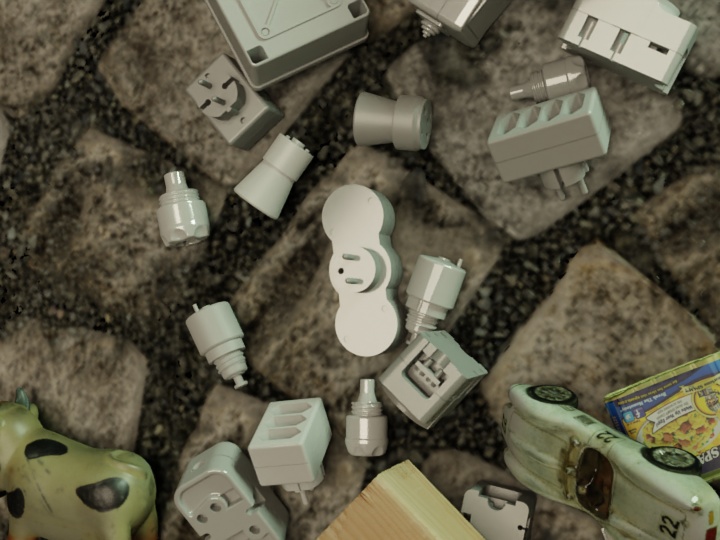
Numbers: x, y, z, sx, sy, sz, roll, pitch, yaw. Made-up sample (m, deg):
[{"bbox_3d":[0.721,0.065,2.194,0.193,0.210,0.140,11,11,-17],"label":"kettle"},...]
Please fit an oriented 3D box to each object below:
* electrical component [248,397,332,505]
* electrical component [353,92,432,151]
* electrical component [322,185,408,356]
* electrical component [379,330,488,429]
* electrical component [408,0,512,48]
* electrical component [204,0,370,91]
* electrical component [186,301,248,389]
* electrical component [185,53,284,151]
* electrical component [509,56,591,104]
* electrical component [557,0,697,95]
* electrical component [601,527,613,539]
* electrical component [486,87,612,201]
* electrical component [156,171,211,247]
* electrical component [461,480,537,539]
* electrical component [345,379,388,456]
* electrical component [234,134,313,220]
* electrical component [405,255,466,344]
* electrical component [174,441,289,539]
[{"bbox_3d":[-0.051,0.155,0.878,0.047,0.065,0.076,-8,115,17],"label":"electrical component"},{"bbox_3d":[0.027,-0.120,0.870,0.055,0.045,0.045,7,90,17],"label":"electrical component"},{"bbox_3d":[0.000,0.000,0.859,0.052,0.074,0.138,-8,86,16],"label":"electrical component"},{"bbox_3d":[0.055,0.084,0.831,0.050,0.089,0.055,44,100,14],"label":"electrical component"},{"bbox_3d":[0.085,-0.220,0.847,0.061,0.062,0.096,35,98,15],"label":"electrical component"},{"bbox_3d":[-0.063,-0.219,0.876,0.109,0.056,0.108,-27,80,-9],"label":"electrical component"},{"bbox_3d":[-0.117,0.063,0.909,0.040,0.040,0.078,-29,80,14],"label":"electrical component"},{"bbox_3d":[-0.112,-0.143,0.896,0.047,0.077,0.065,-42,77,12],"label":"electrical component"},{"bbox_3d":[0.147,-0.145,0.840,0.061,0.035,0.035,-12,85,19],"label":"electrical component"},{"bbox_3d":[0.205,-0.179,0.815,0.089,0.050,0.055,28,96,15],"label":"electrical component"},{"bbox_3d":[0.204,0.204,0.801,0.066,0.047,0.076,-22,86,16],"label":"electrical component"},{"bbox_3d":[0.152,-0.088,0.827,0.083,0.047,0.075,-14,118,27],"label":"electrical component"},{"bbox_3d":[-0.154,-0.053,0.923,0.043,0.043,0.062,-15,82,16],"label":"electrical component"},{"bbox_3d":[0.102,0.213,0.830,0.050,0.056,0.089,12,92,17],"label":"electrical component"},{"bbox_3d":[0.006,0.119,0.874,0.035,0.035,0.061,-1,86,17],"label":"electrical component"},{"bbox_3d":[-0.069,-0.081,0.900,0.044,0.044,0.065,36,94,15],"label":"electrical component"},{"bbox_3d":[0.056,0.024,0.858,0.040,0.040,0.078,21,94,16],"label":"electrical component"},{"bbox_3d":[-0.103,0.192,0.881,0.054,0.059,0.095,-32,104,12],"label":"electrical component"}]
